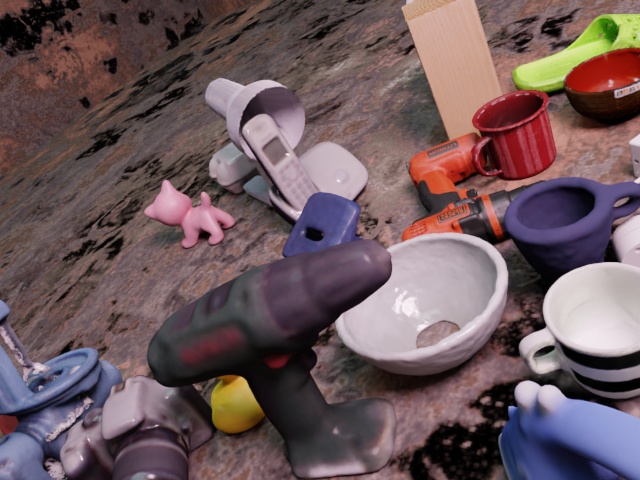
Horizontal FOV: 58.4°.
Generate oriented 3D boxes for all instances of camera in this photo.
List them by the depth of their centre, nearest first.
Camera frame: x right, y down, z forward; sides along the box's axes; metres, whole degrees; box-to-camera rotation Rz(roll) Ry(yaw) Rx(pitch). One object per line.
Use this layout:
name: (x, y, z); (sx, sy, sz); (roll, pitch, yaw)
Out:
camera: (-0.183, 0.211, 0.555); (0.143, 0.101, 0.136); (-29, 30, 1)

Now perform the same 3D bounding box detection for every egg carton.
egg carton: (-0.139, -0.155, 1.101); (0.150, 0.069, 0.107); (-38, 31, -14)

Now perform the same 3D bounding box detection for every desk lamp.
desk lamp: (-0.098, -0.163, 0.935); (0.118, 0.214, 0.202); (-40, 32, -17)

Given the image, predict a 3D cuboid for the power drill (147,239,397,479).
power drill: (-0.017, 0.104, 0.469); (0.229, 0.209, 0.075); (-16, 33, 22)

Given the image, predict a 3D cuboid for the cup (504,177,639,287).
cup: (0.238, -0.001, 0.526); (0.117, 0.095, 0.091); (-20, 31, 16)

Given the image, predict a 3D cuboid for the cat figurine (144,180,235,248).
cat figurine: (-0.226, -0.049, 0.968); (0.127, 0.118, 0.067); (-9, 36, 31)

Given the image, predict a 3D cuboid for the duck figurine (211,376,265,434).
duck figurine: (-0.092, 0.140, 0.600); (0.077, 0.086, 0.104); (-14, 33, 24)

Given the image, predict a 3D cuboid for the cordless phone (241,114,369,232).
cordless phone: (-0.023, -0.116, 0.829); (0.093, 0.185, 0.148); (10, 48, 47)

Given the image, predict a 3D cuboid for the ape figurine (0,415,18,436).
ape figurine: (-0.366, 0.217, 0.710); (0.077, 0.092, 0.076); (-19, 32, 17)

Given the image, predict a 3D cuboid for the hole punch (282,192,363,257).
hole punch: (0.007, 0.003, 0.720); (0.101, 0.091, 0.108); (-42, 32, -21)

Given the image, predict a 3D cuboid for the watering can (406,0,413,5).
watering can: (0.213, -0.345, 0.966); (0.101, 0.194, 0.172); (-38, 31, -14)

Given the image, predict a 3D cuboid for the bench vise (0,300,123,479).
bench vise: (-0.316, 0.166, 0.617); (0.121, 0.220, 0.207); (-25, 30, 7)

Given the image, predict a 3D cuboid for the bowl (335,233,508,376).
bowl: (0.104, 0.071, 0.550); (0.167, 0.075, 0.167); (-21, 31, 14)

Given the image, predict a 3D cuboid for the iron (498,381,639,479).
iron: (0.179, 0.143, 0.312); (0.119, 0.142, 0.257); (-39, 32, -16)
